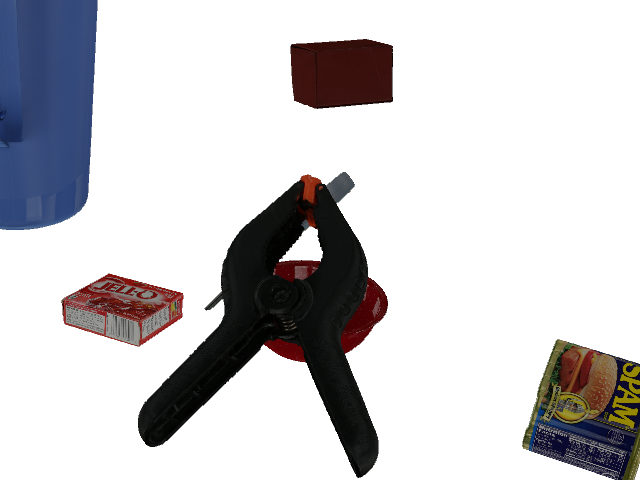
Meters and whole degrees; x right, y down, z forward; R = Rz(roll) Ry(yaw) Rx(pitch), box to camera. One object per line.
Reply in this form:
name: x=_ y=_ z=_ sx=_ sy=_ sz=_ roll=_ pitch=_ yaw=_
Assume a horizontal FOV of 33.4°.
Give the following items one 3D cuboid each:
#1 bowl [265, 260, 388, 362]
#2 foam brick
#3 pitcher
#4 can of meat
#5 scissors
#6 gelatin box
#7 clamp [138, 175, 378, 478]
bowl: x=-0.011 y=0.081 z=1.121 sx=0.162 sy=0.055 sz=0.162 roll=3 pitch=27 yaw=-2
foam brick: x=0.019 y=-0.148 z=0.943 sx=0.078 sy=0.051 sz=0.053 roll=-8 pitch=19 yaw=-23
pitcher: x=-0.231 y=-0.130 z=0.792 sx=0.145 sy=0.243 sz=0.148 roll=26 pitch=33 yaw=35
can of meat: x=0.208 y=0.129 z=0.816 sx=0.084 sy=0.057 sz=0.102 roll=16 pitch=40 yaw=17
scissors: x=-0.049 y=0.018 z=0.799 sx=0.202 sy=0.016 sz=0.096 roll=-42 pitch=0 yaw=33
gelatin box: x=-0.186 y=0.063 z=1.003 sx=0.089 sy=0.030 sz=0.073 roll=14 pitch=23 yaw=23
clamp: x=-0.010 y=0.044 z=0.557 sx=0.120 sy=0.171 sz=0.039 roll=17 pitch=-28 yaw=10
